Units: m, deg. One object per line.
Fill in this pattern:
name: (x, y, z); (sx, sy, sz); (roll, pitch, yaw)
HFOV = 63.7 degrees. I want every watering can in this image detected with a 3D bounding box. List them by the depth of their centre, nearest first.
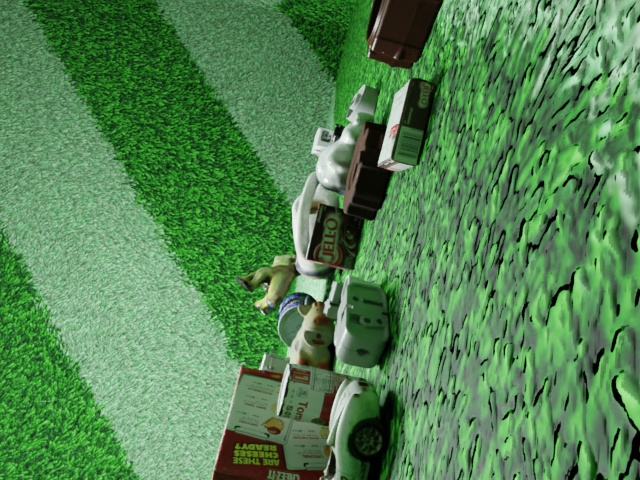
watering can: (0.004, -0.058, 1.156); (0.355, 0.104, 0.219); (-68, -22, -56)

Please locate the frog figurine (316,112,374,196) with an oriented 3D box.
frog figurine: (0.053, -0.176, 1.028); (0.140, 0.123, 0.156); (-51, -30, -53)

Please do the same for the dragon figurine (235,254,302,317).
dragon figurine: (-0.067, 0.078, 1.254); (0.245, 0.121, 0.410); (-34, 11, -17)
